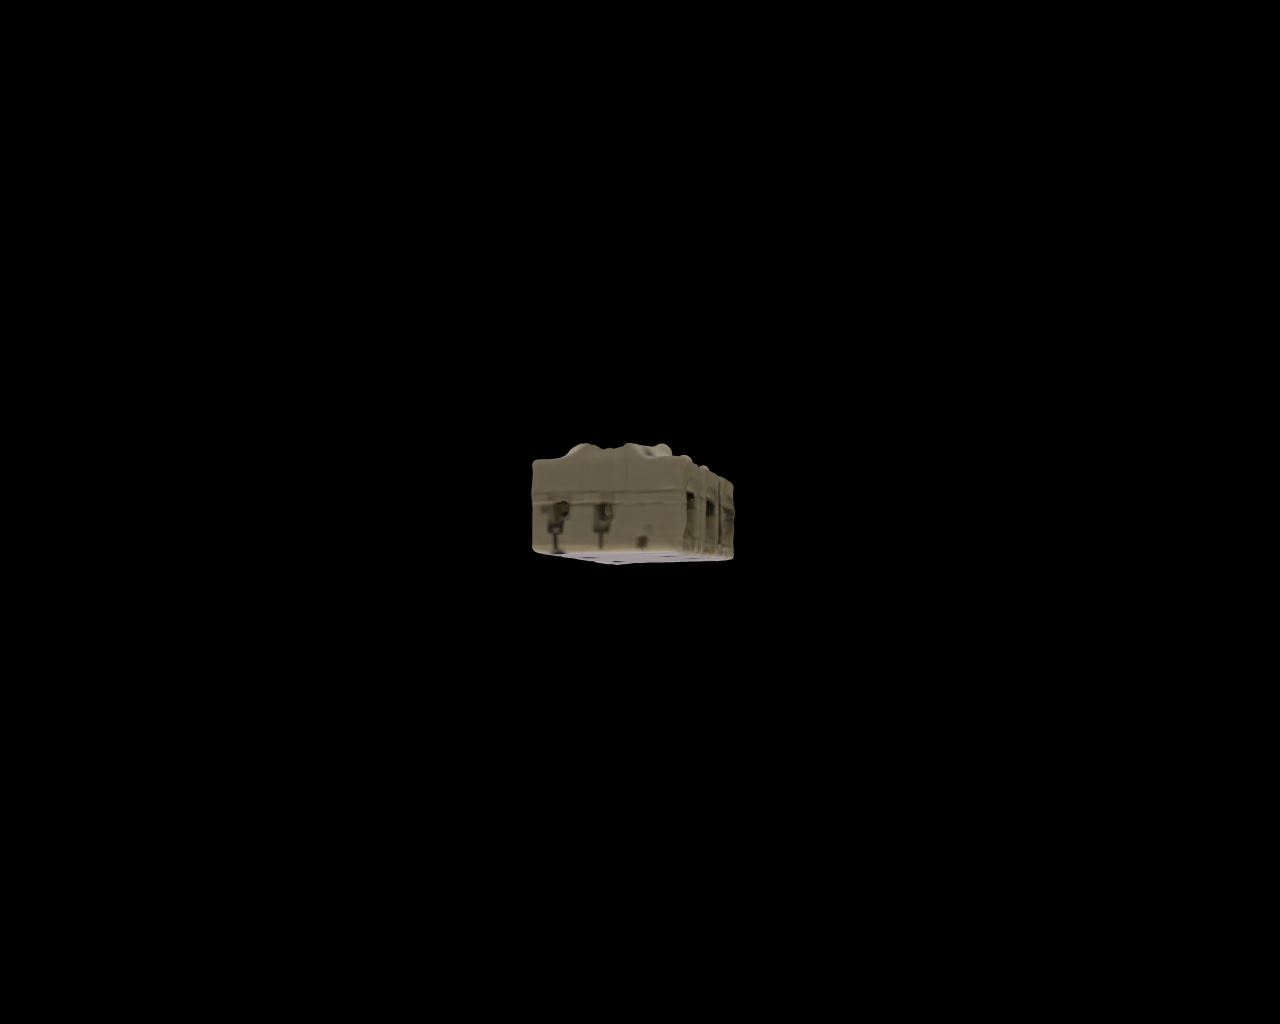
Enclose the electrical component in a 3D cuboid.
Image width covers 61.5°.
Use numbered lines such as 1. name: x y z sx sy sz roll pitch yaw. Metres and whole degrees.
1. electrical component: 0.001 -0.003 0.650 0.089 0.061 0.150 -1 -5 15
